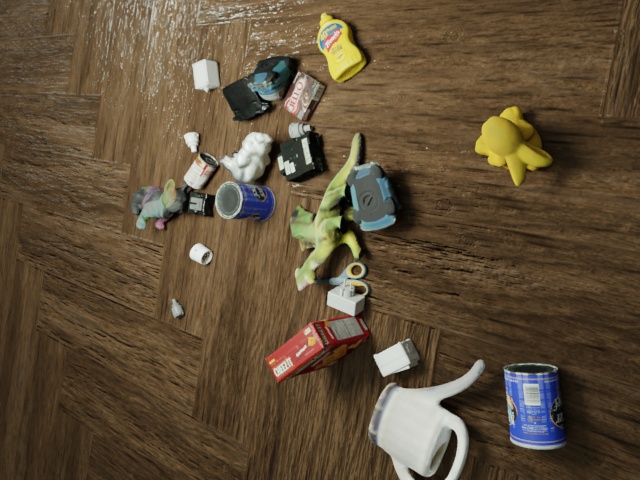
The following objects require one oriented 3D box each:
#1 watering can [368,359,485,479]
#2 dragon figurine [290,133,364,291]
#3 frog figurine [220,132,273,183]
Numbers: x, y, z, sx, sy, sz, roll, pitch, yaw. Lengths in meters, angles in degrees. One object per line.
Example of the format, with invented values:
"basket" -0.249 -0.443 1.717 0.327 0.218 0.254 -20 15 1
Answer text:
"watering can" 0.230 0.389 1.140 0.226 0.345 0.104 20 9 34
"dragon figurine" 0.004 -0.067 1.337 0.241 0.416 0.121 -8 -24 40
"frog figurine" -0.184 -0.233 1.448 0.158 0.123 0.138 -22 -9 29
